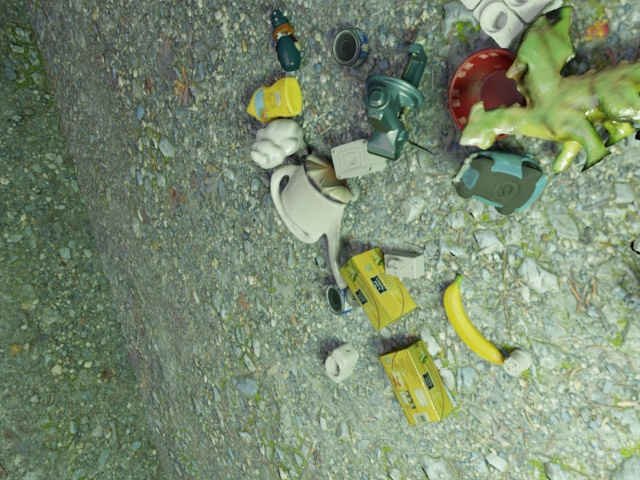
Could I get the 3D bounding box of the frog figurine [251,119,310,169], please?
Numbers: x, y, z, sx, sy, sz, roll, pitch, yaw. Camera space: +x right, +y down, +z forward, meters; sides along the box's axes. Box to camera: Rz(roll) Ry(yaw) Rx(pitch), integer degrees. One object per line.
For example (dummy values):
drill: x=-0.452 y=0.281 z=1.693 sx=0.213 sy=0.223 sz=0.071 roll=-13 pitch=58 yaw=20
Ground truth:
frog figurine: x=-0.116 y=-0.246 z=1.306 sx=0.139 sy=0.161 sz=0.120 roll=32 pitch=121 yaw=34

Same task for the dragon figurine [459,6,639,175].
dragon figurine: x=0.404 y=-0.248 z=0.789 sx=0.405 sy=0.123 sz=0.244 roll=-35 pitch=85 yaw=27

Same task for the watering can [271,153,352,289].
watering can: x=0.004 y=-0.064 z=1.277 sx=0.351 sy=0.105 sz=0.220 roll=52 pitch=132 yaw=15
